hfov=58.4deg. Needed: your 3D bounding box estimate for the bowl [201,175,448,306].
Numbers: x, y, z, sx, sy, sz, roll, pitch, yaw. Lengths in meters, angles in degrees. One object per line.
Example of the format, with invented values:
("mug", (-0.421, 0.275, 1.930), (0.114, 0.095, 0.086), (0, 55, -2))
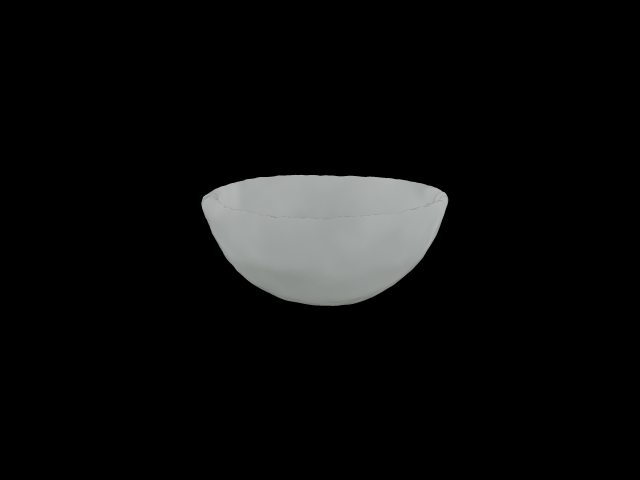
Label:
("bowl", (0.004, 0.001, 0.400), (0.167, 0.075, 0.167), (0, 15, 0))
